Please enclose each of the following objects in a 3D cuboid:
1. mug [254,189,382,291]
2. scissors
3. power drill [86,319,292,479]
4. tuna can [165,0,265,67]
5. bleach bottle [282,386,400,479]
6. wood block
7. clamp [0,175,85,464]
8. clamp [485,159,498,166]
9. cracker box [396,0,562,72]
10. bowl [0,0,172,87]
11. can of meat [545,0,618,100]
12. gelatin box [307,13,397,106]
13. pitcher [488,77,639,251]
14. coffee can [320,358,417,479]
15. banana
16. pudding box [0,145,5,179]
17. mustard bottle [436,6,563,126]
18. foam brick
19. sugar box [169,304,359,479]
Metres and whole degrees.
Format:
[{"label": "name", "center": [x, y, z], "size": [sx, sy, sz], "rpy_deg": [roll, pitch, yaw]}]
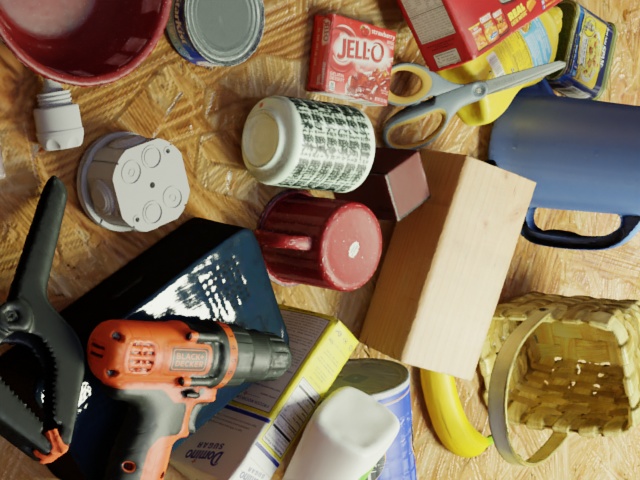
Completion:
[{"label": "mug", "center": [-0.006, 0.001, 0.966], "size": [0.117, 0.082, 0.093], "rpy_deg": [8, 91, -44]}, {"label": "scissors", "center": [0.142, -0.163, 1.069], "size": [0.201, 0.016, 0.096], "rpy_deg": [-32, 104, -3]}, {"label": "power drill", "center": [-0.105, 0.153, 0.816], "size": [0.184, 0.057, 0.187], "rpy_deg": [9, 90, -43]}, {"label": "tuna can", "center": [-0.089, -0.188, 0.895], "size": [0.085, 0.034, 0.086], "rpy_deg": [-8, 101, -43]}, {"label": "bleach bottle", "center": [-0.022, 0.255, 0.950], "size": [0.251, 0.068, 0.102], "rpy_deg": [-63, 166, 22]}, {"label": "wood block", "center": [0.124, 0.023, 1.060], "size": [0.090, 0.091, 0.206], "rpy_deg": [18, 91, -27]}, {"label": "clamp", "center": [-0.215, 0.051, 0.750], "size": [0.164, 0.036, 0.210], "rpy_deg": [-24, 81, -39]}, {"label": "clamp", "center": [0.138, -0.006, 1.135], "size": [0.120, 0.039, 0.171], "rpy_deg": [4, 91, -32]}, {"label": "cracker box", "center": [0.130, -0.293, 1.037], "size": [0.164, 0.072, 0.213], "rpy_deg": [-37, 106, -35]}, {"label": "bowl", "center": [-0.189, -0.193, 0.784], "size": [0.161, 0.055, 0.162], "rpy_deg": [-8, 101, -43]}, {"label": "can of meat", "center": [0.294, -0.219, 1.240], "size": [0.083, 0.058, 0.102], "rpy_deg": [17, 84, -42]}, {"label": "gelatin box", "center": [0.031, -0.170, 1.014], "size": [0.089, 0.030, 0.073], "rpy_deg": [6, 91, -44]}, {"label": "pitcher", "center": [0.314, -0.077, 1.150], "size": [0.145, 0.243, 0.149], "rpy_deg": [-54, 134, -26]}, {"label": "coffee can", "center": [0.040, 0.196, 1.023], "size": [0.102, 0.103, 0.140], "rpy_deg": [-17, 108, -41]}, {"label": "banana", "center": [0.142, 0.175, 1.168], "size": [0.197, 0.037, 0.069], "rpy_deg": [64, 36, -30]}, {"label": "pudding box", "center": [-0.272, -0.087, 0.731], "size": [0.089, 0.039, 0.113], "rpy_deg": [-20, 109, -41]}, {"label": "mustard bottle", "center": [0.206, -0.207, 1.155], "size": [0.191, 0.058, 0.096], "rpy_deg": [-39, 108, -33]}, {"label": "foam brick", "center": [0.056, -0.054, 1.022], "size": [0.051, 0.078, 0.053], "rpy_deg": [-37, 122, -35]}, {"label": "sugar box", "center": [-0.050, 0.140, 0.937], "size": [0.048, 0.094, 0.176], "rpy_deg": [49, 64, -35]}]
